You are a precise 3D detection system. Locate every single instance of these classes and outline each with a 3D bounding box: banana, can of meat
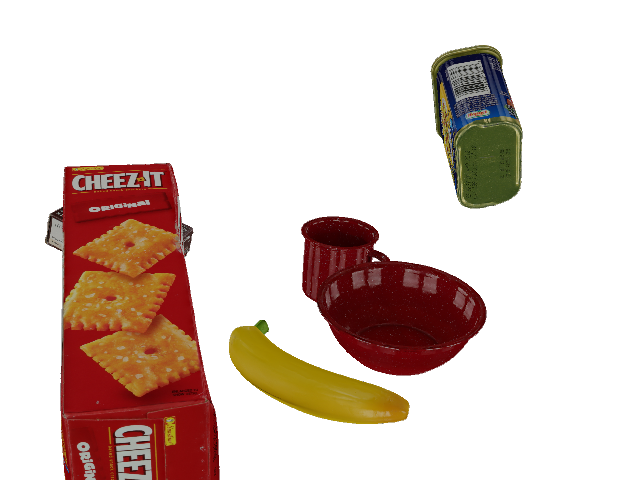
[{"bbox_3d":[-0.018,0.104,0.851,0.069,0.037,0.198,-24,32,-31],"label":"banana"},{"bbox_3d":[0.125,-0.088,0.846,0.057,0.084,0.102,-10,-39,3],"label":"can of meat"}]

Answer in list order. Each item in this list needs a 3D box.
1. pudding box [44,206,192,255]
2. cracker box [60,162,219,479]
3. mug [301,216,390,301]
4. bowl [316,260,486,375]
[{"bbox_3d":[-0.193,-0.005,1.031,0.113,0.039,0.090,23,27,13],"label":"pudding box"},{"bbox_3d":[-0.099,0.079,0.577,0.072,0.164,0.214,-4,34,-10],"label":"cracker box"},{"bbox_3d":[0.031,0.029,1.274,0.117,0.081,0.093,15,26,22],"label":"mug"},{"bbox_3d":[0.075,0.081,1.021,0.162,0.055,0.162,3,28,-2],"label":"bowl"}]
